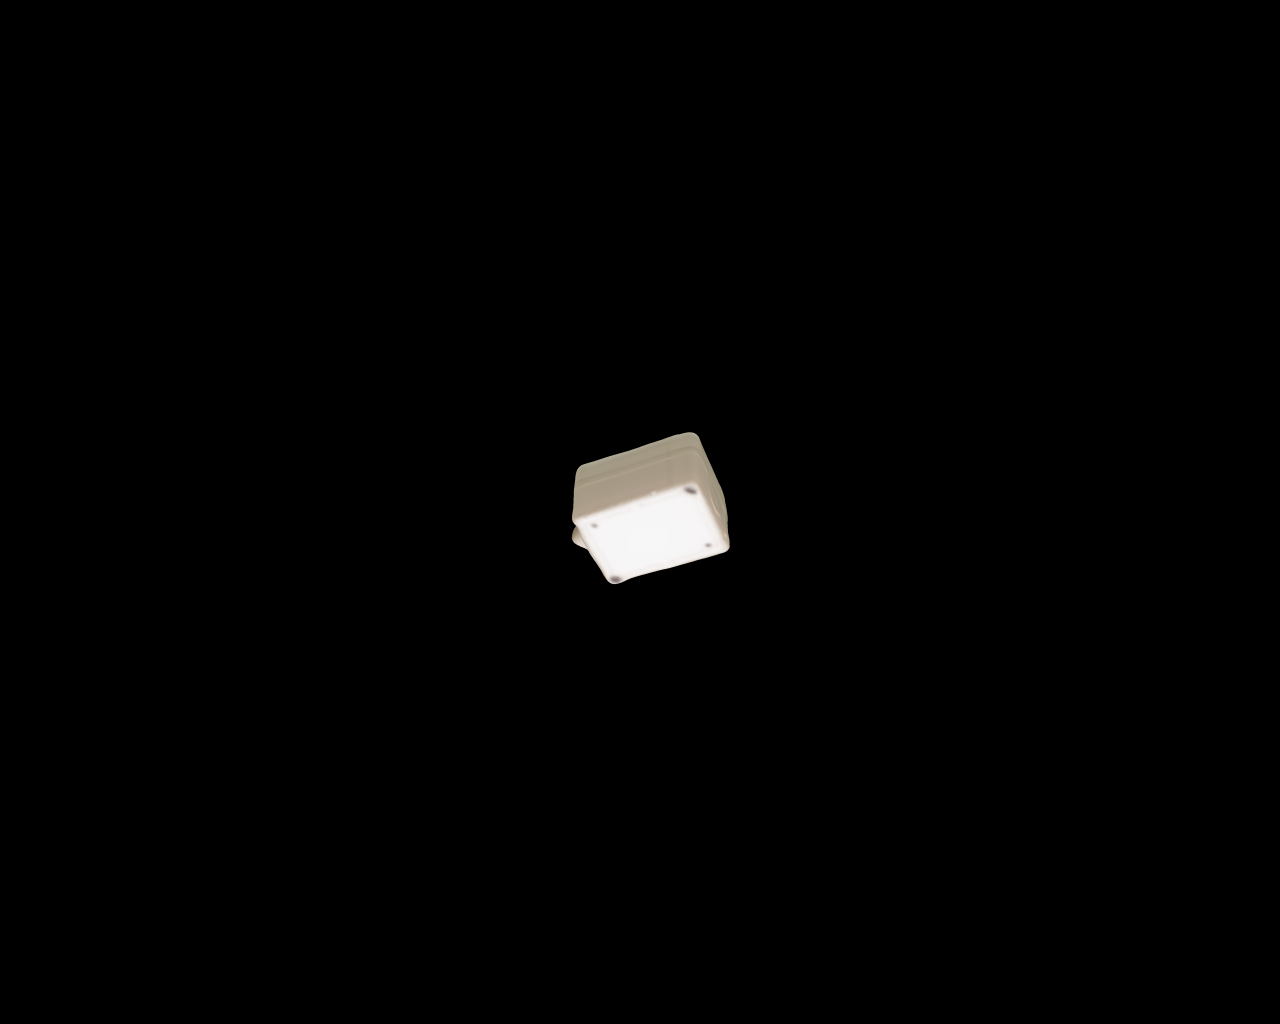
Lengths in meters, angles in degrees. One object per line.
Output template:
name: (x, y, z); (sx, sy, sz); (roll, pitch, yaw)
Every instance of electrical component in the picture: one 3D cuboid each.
electrical component: (0.001, -0.003, 0.650); (0.096, 0.061, 0.061); (-17, 39, 14)
